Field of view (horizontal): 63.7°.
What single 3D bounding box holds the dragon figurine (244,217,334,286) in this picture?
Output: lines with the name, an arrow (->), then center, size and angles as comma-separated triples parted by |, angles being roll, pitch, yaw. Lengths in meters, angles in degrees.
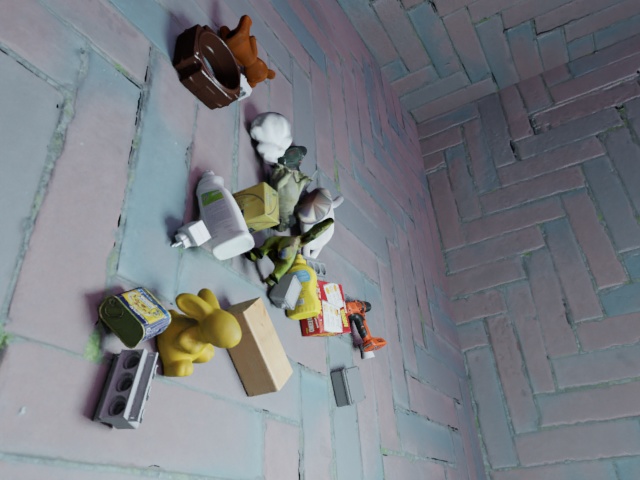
dragon figurine -> -0.063, 0.003, 1.378 | 0.246, 0.406, 0.122 | -39, 95, -24

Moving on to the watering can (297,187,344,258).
watering can -> 0.005, -0.087, 1.732 | 0.219, 0.104, 0.355 | 84, 25, -49

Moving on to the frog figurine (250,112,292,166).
frog figurine -> -0.159, -0.323, 1.633 | 0.137, 0.120, 0.163 | 22, 54, -16
